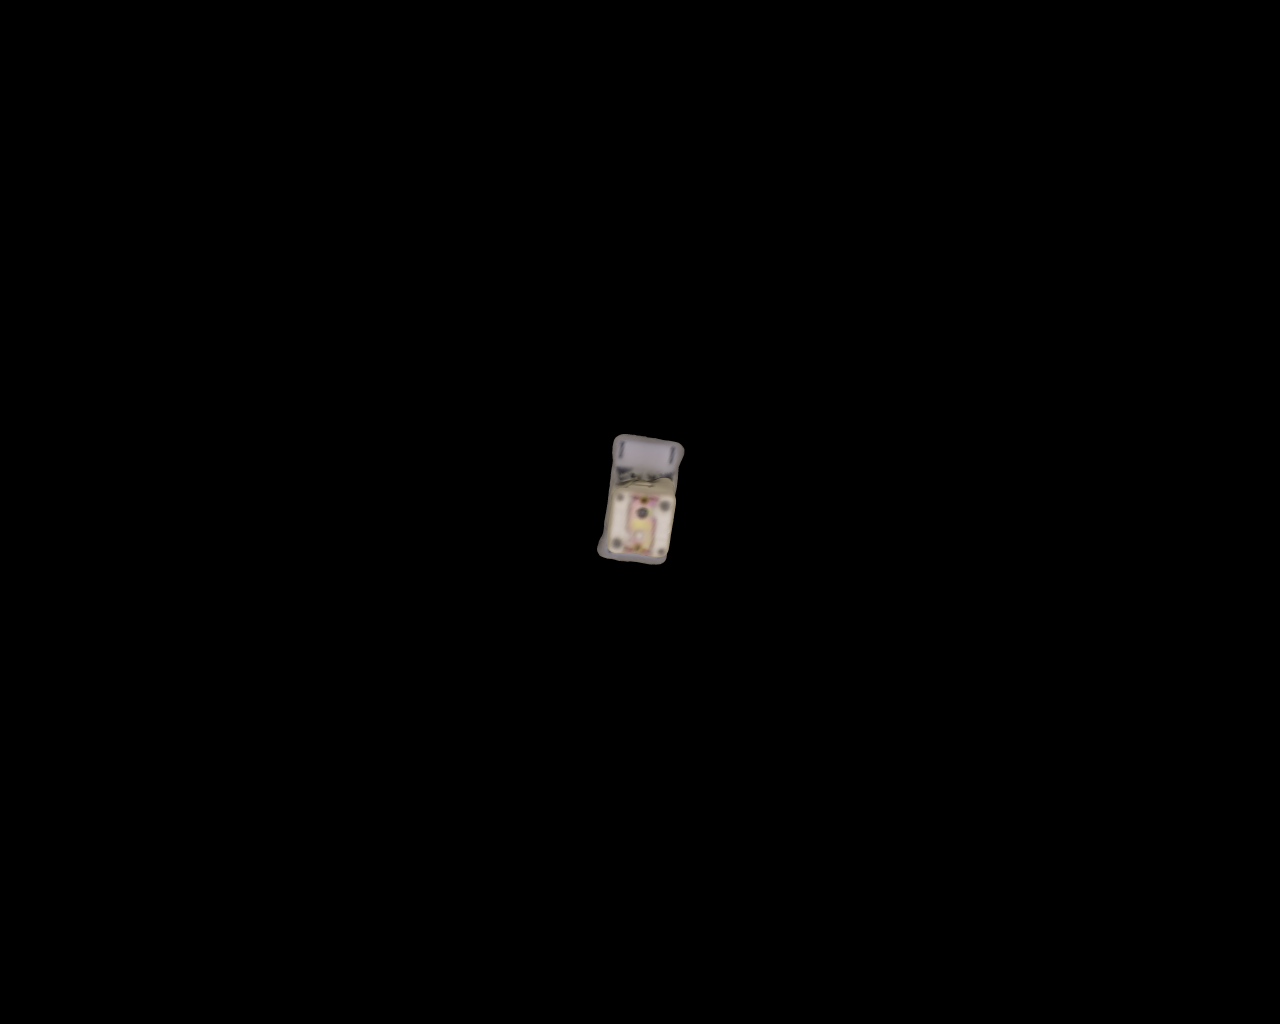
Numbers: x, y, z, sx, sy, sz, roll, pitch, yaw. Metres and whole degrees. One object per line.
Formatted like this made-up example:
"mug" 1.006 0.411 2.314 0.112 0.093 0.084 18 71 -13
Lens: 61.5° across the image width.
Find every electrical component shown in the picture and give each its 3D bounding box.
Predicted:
"electrical component" 0.001 -0.003 0.650 0.042 0.080 0.064 7 20 -2
